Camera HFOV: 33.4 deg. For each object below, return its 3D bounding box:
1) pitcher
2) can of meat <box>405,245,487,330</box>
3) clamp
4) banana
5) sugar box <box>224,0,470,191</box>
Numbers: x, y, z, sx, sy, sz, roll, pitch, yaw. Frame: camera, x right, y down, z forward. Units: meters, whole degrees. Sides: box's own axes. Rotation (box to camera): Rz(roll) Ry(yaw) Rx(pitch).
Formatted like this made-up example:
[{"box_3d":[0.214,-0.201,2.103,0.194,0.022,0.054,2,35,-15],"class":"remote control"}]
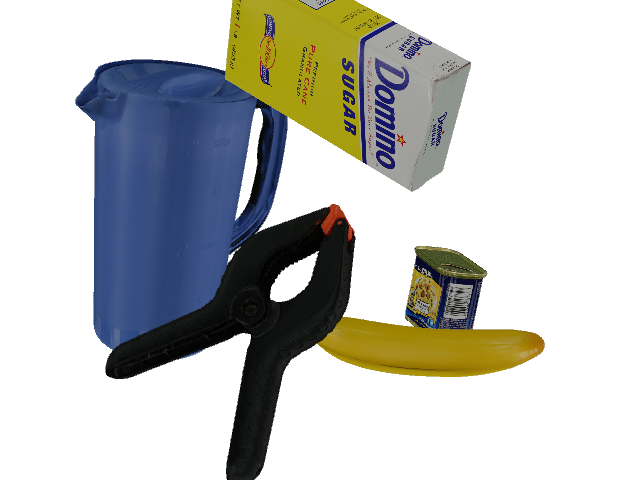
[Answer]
[{"box_3d":[-0.122,-0.026,0.913,0.149,0.243,0.145,12,22,8],"class":"pitcher"},{"box_3d":[0.137,0.061,1.189,0.057,0.084,0.102,5,14,-19],"class":"can of meat"},{"box_3d":[-0.033,0.057,0.628,0.120,0.171,0.039,46,-3,21],"class":"clamp"},{"box_3d":[0.077,0.080,0.844,0.198,0.037,0.069,7,29,10],"class":"banana"},{"box_3d":[0.013,-0.117,0.741,0.176,0.093,0.048,35,47,26],"class":"sugar box"}]
